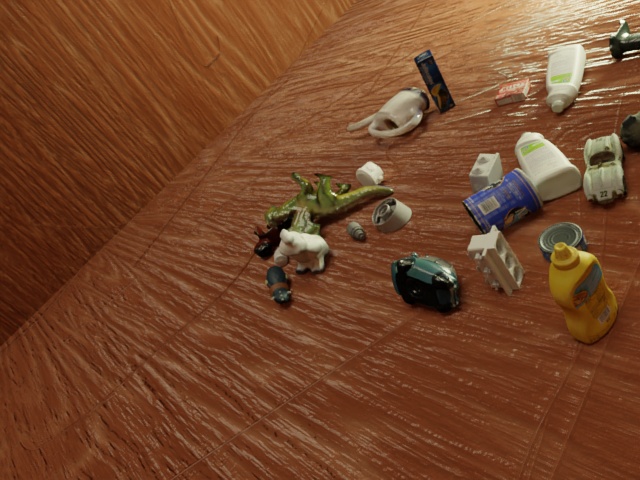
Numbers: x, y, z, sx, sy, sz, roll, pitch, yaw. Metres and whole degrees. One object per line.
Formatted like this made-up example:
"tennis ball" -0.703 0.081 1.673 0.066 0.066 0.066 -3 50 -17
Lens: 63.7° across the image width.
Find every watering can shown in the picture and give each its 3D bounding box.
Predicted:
"watering can" 0.247 -0.443 1.820 0.226 0.102 0.350 -44 30 -14

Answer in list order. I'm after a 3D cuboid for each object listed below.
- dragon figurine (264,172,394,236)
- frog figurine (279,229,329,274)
"dragon figurine" 0.005 -0.079 1.579 0.411 0.246 0.120 9 -15 26
"frog figurine" -0.055 0.014 1.449 0.124 0.157 0.138 -45 30 -16
